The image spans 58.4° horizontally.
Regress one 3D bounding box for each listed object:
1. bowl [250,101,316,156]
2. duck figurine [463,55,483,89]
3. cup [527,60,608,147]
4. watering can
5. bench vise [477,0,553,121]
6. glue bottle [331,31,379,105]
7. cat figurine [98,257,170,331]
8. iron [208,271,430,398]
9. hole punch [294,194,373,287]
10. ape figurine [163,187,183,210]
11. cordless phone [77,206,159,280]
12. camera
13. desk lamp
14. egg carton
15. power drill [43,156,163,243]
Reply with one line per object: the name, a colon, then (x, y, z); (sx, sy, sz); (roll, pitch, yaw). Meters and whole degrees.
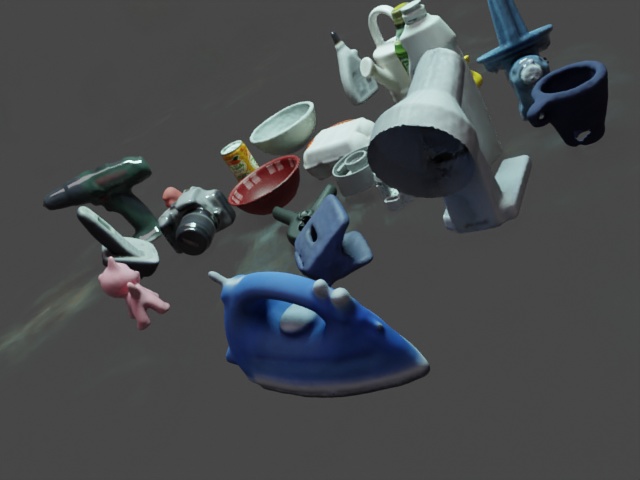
bowl: (-0.072, -0.243, 1.311); (0.167, 0.075, 0.167); (-24, 28, 14)
duck figurine: (0.251, -0.324, 1.098); (0.104, 0.086, 0.078); (7, 46, 51)
cup: (0.324, -0.162, 0.744); (0.118, 0.095, 0.091); (-38, 28, -12)
watering can: (0.157, -0.384, 1.178); (0.100, 0.194, 0.173); (-7, 36, 39)
bench vise: (0.306, -0.308, 0.868); (0.121, 0.220, 0.207); (-30, 27, 4)
glue bottle: (0.070, -0.403, 1.322); (0.078, 0.173, 0.037); (-43, 29, -20)
cat figurine: (-0.332, 0.083, 0.989); (0.067, 0.118, 0.127); (-43, 29, -20)
iron: (-0.015, 0.086, 0.630); (0.257, 0.142, 0.119); (-4, 38, 42)
hole punch: (0.007, 0.003, 0.800); (0.101, 0.091, 0.108); (-31, 27, 2)
ape figurine: (-0.311, -0.075, 1.260); (0.076, 0.092, 0.077); (-37, 28, -10)
cordless phone: (-0.411, -0.006, 1.144); (0.094, 0.185, 0.147); (-37, 28, -10)
camera: (-0.254, -0.031, 1.118); (0.143, 0.101, 0.137); (-23, 28, 16)
desk lamp: (0.159, -0.110, 0.696); (0.117, 0.214, 0.203); (-9, 35, 37)
egg carton: (0.043, -0.171, 1.077); (0.150, 0.069, 0.107); (-11, 33, 34)
power drill: (-0.455, -0.072, 1.275); (0.230, 0.209, 0.075); (-37, 28, -10)
